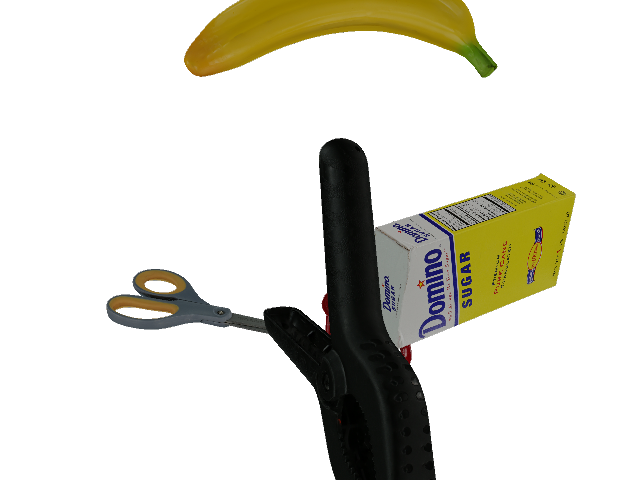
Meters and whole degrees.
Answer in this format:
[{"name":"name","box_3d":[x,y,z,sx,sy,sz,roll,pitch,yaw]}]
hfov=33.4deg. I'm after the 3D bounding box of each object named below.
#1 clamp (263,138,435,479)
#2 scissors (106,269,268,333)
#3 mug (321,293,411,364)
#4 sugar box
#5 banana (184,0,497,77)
[{"name":"clamp","box_3d":[0.019,0.062,0.557,0.036,0.165,0.210,-5,46,-20]},{"name":"scissors","box_3d":[-0.103,0.062,1.028,0.201,0.016,0.096,3,33,-4]},{"name":"mug","box_3d":[0.055,0.110,1.190,0.117,0.081,0.093,27,38,36]},{"name":"sugar box","box_3d":[0.119,0.015,0.836,0.175,0.093,0.048,-20,39,-33]},{"name":"banana","box_3d":[0.013,-0.136,0.660,0.197,0.069,0.037,-3,-28,-11]}]
